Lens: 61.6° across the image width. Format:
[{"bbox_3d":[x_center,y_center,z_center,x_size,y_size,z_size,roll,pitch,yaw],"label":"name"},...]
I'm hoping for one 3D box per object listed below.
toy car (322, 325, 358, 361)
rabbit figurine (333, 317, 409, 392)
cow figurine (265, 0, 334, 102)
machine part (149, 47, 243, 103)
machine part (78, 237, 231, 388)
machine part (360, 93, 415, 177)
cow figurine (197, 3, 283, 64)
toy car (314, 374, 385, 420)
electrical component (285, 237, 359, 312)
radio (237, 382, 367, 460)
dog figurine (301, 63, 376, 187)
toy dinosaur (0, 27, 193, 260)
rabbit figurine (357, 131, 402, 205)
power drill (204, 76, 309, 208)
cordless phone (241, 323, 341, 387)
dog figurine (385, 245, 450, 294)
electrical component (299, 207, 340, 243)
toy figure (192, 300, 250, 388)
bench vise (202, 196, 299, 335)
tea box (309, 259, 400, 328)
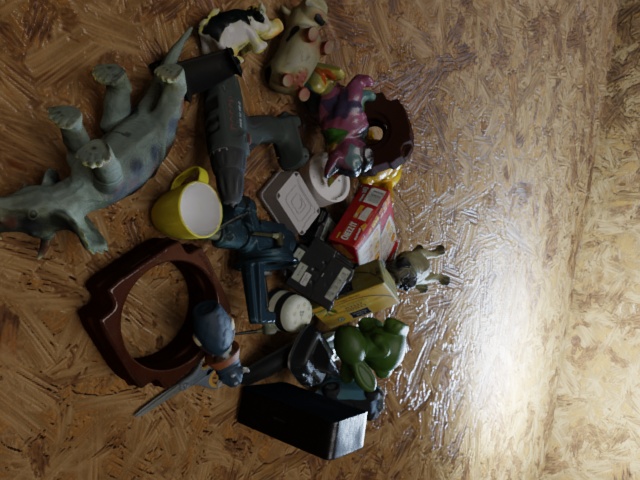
[{"bbox_3d":[0.033,0.237,1.205,0.201,0.056,0.073,0,95,-48],"label":"toy car"},{"bbox_3d":[0.088,0.234,1.151,0.170,0.121,0.159,15,84,-41],"label":"rabbit figurine"},{"bbox_3d":[-0.042,-0.366,1.011,0.085,0.127,0.195,24,92,-47],"label":"cow figurine"},{"bbox_3d":[-0.194,-0.268,0.858,0.139,0.039,0.084,-18,107,-6],"label":"machine part"},{"bbox_3d":[-0.255,0.112,0.848,0.201,0.087,0.201,-42,123,-37],"label":"machine part"},{"bbox_3d":[0.112,-0.223,1.136,0.056,0.180,0.179,27,74,-73],"label":"machine part"},{"bbox_3d":[-0.138,-0.365,0.930,0.167,0.068,0.098,-48,122,-34],"label":"cow figurine"},{"bbox_3d":[0.062,0.342,1.208,0.103,0.162,0.109,-92,178,-58],"label":"toy car"},{"bbox_3d":[-0.006,0.059,1.067,0.115,0.134,0.058,-55,177,-1],"label":"electrical component"},{"bbox_3d":[-0.032,0.335,1.020,0.131,0.230,0.073,12,87,-53],"label":"radio"},{"bbox_3d":[0.025,-0.219,1.053,0.108,0.192,0.219,73,34,-80],"label":"dog figurine"},{"bbox_3d":[-0.278,-0.130,0.760,0.405,0.131,0.192,-56,172,-38],"label":"toy dinosaur"},{"bbox_3d":[0.147,-0.160,1.240,0.173,0.122,0.162,16,77,-67],"label":"rabbit figurine"},{"bbox_3d":[-0.115,-0.165,0.943,0.207,0.086,0.232,-5,78,-47],"label":"power drill"},{"bbox_3d":[-0.062,0.254,1.061,0.184,0.089,0.146,-26,146,-1],"label":"cordless phone"},{"bbox_3d":[0.194,0.074,1.291,0.190,0.172,0.121,-4,74,-38],"label":"dog figurine"},{"bbox_3d":[-0.002,-0.003,1.139,0.074,0.048,0.119,34,70,-44],"label":"electrical component"},{"bbox_3d":[-0.158,0.168,0.856,0.058,0.064,0.154,-87,166,-61],"label":"toy figure"},{"bbox_3d":[-0.116,0.048,0.954,0.223,0.129,0.240,18,64,-65],"label":"bench vise"},{"bbox_3d":[0.070,0.115,1.137,0.098,0.170,0.068,48,24,-45],"label":"tea box"}]
